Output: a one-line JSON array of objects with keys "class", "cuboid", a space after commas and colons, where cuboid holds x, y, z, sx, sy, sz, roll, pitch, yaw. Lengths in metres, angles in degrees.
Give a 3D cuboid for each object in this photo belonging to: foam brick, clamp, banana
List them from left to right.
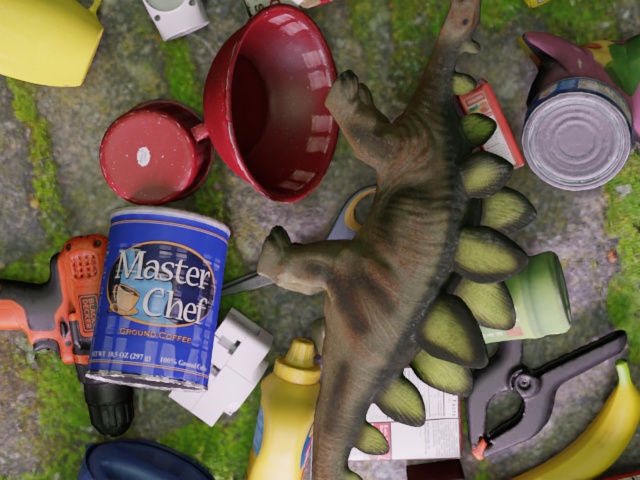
[{"class": "foam brick", "cuboid": [0.109, 0.246, 0.967, 0.051, 0.053, 0.078, -10, 98, 3]}, {"class": "clamp", "cuboid": [0.175, 0.113, 0.951, 0.120, 0.039, 0.171, 40, 96, 7]}, {"class": "banana", "cuboid": [0.224, 0.193, 0.961, 0.069, 0.037, 0.198, 41, 100, -5]}]

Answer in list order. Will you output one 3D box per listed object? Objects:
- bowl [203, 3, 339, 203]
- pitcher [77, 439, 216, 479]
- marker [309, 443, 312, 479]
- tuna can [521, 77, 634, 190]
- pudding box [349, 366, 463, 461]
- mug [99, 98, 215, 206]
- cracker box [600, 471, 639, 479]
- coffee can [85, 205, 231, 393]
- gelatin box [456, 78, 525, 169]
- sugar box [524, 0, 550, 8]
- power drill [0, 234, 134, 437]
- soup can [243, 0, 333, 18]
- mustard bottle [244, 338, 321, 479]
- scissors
[{"class": "bowl", "cuboid": [-0.047, -0.112, 0.881, 0.055, 0.161, 0.162, 4, 101, 33]}, {"class": "pitcher", "cuboid": [-0.181, 0.314, 0.947, 0.145, 0.149, 0.243, 21, 103, -14]}, {"class": "marker", "cuboid": [-0.001, 0.209, 0.981, 0.020, 0.020, 0.121, 3, 99, 1]}, {"class": "tuna can", "cuboid": [0.202, -0.083, 0.840, 0.086, 0.033, 0.086, 8, 119, 14]}, {"class": "pudding box", "cuboid": [0.070, 0.151, 0.960, 0.113, 0.039, 0.090, -2, 99, 1]}, {"class": "mug", "cuboid": [-0.129, -0.078, 0.907, 0.117, 0.081, 0.093, -23, 98, 5]}, {"class": "cracker box", "cuboid": [0.307, 0.282, 0.941, 0.213, 0.072, 0.164, -14, 113, 2]}, {"class": "coffee can", "cuboid": [-0.135, 0.051, 0.895, 0.103, 0.103, 0.140, 6, 77, 1]}, {"class": "gelatin box", "cuboid": [0.140, -0.095, 0.890, 0.030, 0.089, 0.073, -24, 98, 9]}, {"class": "sugar box", "cuboid": [0.181, -0.260, 0.822, 0.093, 0.176, 0.048, -32, 62, 6]}, {"class": "power drill", "cuboid": [-0.262, 0.093, 0.954, 0.187, 0.057, 0.184, -6, 96, 0]}, {"class": "soup can", "cuboid": [-0.017, -0.226, 0.885, 0.102, 0.068, 0.068, -16, 98, 5]}, {"class": "mustard bottle", "cuboid": [-0.034, 0.179, 0.938, 0.058, 0.096, 0.192, 12, 99, 0]}, {"class": "scissors", "cuboid": [-0.006, 0.001, 0.949, 0.202, 0.016, 0.096, -3, 98, 2]}]
